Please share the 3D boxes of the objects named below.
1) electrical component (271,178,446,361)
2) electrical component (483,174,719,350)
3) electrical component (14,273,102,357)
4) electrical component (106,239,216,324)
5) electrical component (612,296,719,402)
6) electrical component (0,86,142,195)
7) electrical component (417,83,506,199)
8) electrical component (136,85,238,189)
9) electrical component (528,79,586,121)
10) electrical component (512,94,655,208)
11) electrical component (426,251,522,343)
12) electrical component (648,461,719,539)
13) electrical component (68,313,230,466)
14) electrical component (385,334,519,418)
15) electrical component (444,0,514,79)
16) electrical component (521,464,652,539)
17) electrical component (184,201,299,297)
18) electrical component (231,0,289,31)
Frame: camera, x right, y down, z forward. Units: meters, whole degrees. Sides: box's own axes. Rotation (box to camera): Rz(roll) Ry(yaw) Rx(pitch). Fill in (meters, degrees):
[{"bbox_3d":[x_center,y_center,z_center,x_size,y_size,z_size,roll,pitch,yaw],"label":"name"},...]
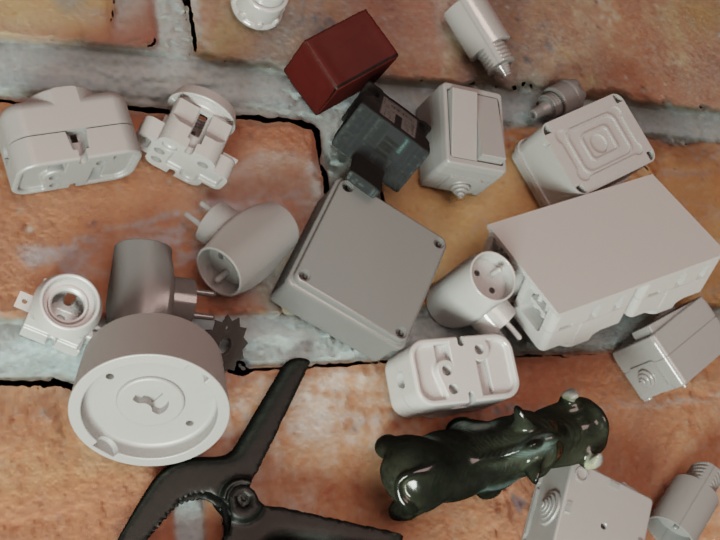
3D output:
[{"bbox_3d":[0.000,0.000,0.874,0.109,0.056,0.108,31,61,-12],"label":"electrical component"},{"bbox_3d":[0.209,-0.007,0.945,0.186,0.060,0.105,-17,54,-25],"label":"electrical component"},{"bbox_3d":[-0.211,0.030,0.765,0.066,0.055,0.048,25,63,-15],"label":"electrical component"},{"bbox_3d":[-0.147,0.022,0.805,0.079,0.044,0.077,8,68,-22],"label":"electrical component"},{"bbox_3d":[0.277,0.071,0.974,0.096,0.062,0.061,-31,86,-31],"label":"electrical component"},{"bbox_3d":[-0.221,-0.099,0.811,0.095,0.054,0.059,-13,77,-28],"label":"electrical component"},{"bbox_3d":[0.092,-0.111,0.957,0.062,0.061,0.096,8,68,-22],"label":"electrical component"},{"bbox_3d":[-0.132,-0.108,0.853,0.078,0.058,0.057,28,63,-17],"label":"electrical component"},{"bbox_3d":[0.187,-0.160,1.036,0.061,0.035,0.035,-30,85,-28],"label":"electrical component"},{"bbox_3d":[0.209,-0.108,1.013,0.113,0.057,0.078,-25,83,-30],"label":"electrical component"},{"bbox_3d":[0.104,0.031,0.899,0.079,0.077,0.043,49,58,-2],"label":"electrical component"},{"bbox_3d":[0.289,0.201,0.941,0.043,0.043,0.081,46,59,-3],"label":"electrical component"},{"bbox_3d":[-0.145,0.078,0.751,0.108,0.108,0.060,16,35,-19],"label":"electrical component"},{"bbox_3d":[0.072,0.087,0.873,0.095,0.059,0.053,-3,72,-26],"label":"electrical component"},{"bbox_3d":[0.119,-0.218,1.020,0.043,0.043,0.081,-27,84,-30],"label":"electrical component"},{"bbox_3d":[0.187,0.213,0.886,0.100,0.048,0.099,28,62,-13],"label":"electrical component"},{"bbox_3d":[-0.101,-0.027,0.843,0.079,0.043,0.077,35,45,12],"label":"electrical component"},{"bbox_3d":[-0.081,-0.239,0.924,0.048,0.062,0.048,9,68,-22],"label":"electrical component"}]
